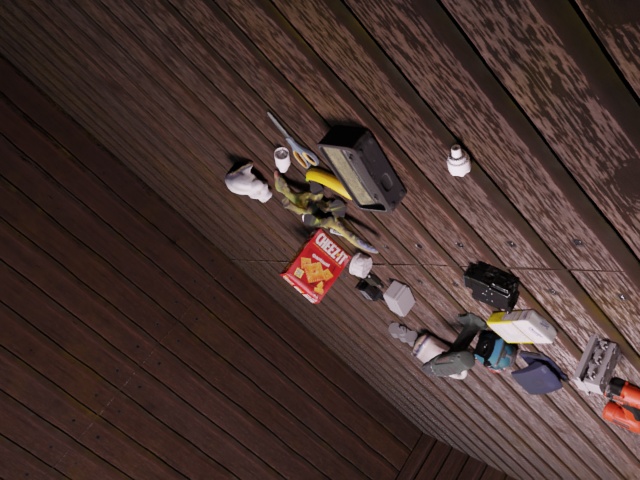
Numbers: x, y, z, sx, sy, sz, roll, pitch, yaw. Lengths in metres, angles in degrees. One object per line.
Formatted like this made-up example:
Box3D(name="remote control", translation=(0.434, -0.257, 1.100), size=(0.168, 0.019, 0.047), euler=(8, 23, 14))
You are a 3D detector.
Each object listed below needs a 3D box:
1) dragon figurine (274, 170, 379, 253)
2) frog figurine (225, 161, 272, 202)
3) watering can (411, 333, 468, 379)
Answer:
Box3D(name="dragon figurine", translation=(0.005, -0.082, 1.626), size=(0.410, 0.122, 0.242), euler=(40, 179, 1))
Box3D(name="frog figurine", translation=(-0.249, -0.186, 1.782), size=(0.137, 0.125, 0.157), euler=(-8, 122, 39))
Box3D(name="watering can", translation=(0.454, 0.429, 1.914), size=(0.226, 0.105, 0.341), euler=(34, 162, 16))
